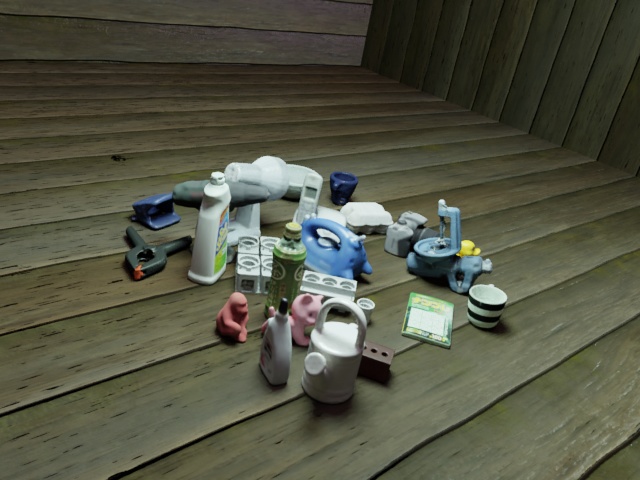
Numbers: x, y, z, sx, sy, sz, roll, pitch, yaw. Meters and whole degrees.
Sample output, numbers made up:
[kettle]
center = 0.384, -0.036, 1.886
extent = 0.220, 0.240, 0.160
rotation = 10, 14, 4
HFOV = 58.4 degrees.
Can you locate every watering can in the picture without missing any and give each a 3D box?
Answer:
[watering can]
center = 0.029, 0.195, 1.031
extent = 0.101, 0.194, 0.173
rotation = 12, 27, 1

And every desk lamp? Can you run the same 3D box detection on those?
[desk lamp]
center = -0.187, -0.112, 1.511
extent = 0.117, 0.213, 0.204
rotation = 29, 32, 31

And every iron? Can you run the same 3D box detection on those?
[iron]
center = 0.013, 0.005, 1.442
extent = 0.257, 0.141, 0.119
rotation = 30, 33, 32

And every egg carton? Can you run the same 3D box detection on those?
[egg carton]
center = 0.135, -0.064, 1.696
extent = 0.151, 0.069, 0.107
rotation = -3, 30, -24

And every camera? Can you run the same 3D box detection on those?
[camera]
center = 0.272, -0.012, 1.614
extent = 0.136, 0.101, 0.143
rotation = 25, 30, 25

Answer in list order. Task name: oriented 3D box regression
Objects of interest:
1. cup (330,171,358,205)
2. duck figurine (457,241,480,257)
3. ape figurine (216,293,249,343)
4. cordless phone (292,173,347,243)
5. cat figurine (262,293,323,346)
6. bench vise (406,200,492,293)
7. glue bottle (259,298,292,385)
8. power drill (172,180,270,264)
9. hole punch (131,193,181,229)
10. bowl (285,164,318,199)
[cup]
center = 0.065, -0.155, 1.816
extent = 0.091, 0.095, 0.118
rotation = 20, 29, 17
[duck figurine]
center = 0.390, 0.041, 1.573
extent = 0.104, 0.086, 0.077
rotation = 7, 28, -8
[ape figurine]
center = -0.170, 0.149, 1.156
extent = 0.076, 0.092, 0.078
rotation = 22, 30, 21
[cordless phone]
center = 0.005, -0.083, 1.559
extent = 0.147, 0.185, 0.094
rotation = 13, 27, 3
[cat figurine]
center = -0.049, 0.153, 1.165
extent = 0.128, 0.118, 0.067
rotation = -2, 30, -23
[bench vise]
center = 0.342, 0.012, 1.466
extent = 0.207, 0.220, 0.121
rotation = 12, 27, 2
[glue bottle]
center = -0.077, 0.178, 1.048
extent = 0.037, 0.173, 0.078
rotation = -7, 32, -30
[power drill]
center = -0.243, -0.052, 1.383
extent = 0.229, 0.208, 0.075
rotation = 12, 27, 2
[hole punch]
center = -0.433, -0.091, 1.515
extent = 0.100, 0.091, 0.109
rotation = 24, 30, 24
[bowl]
center = -0.084, -0.177, 1.825
extent = 0.167, 0.075, 0.167
rotation = 9, 27, -4
